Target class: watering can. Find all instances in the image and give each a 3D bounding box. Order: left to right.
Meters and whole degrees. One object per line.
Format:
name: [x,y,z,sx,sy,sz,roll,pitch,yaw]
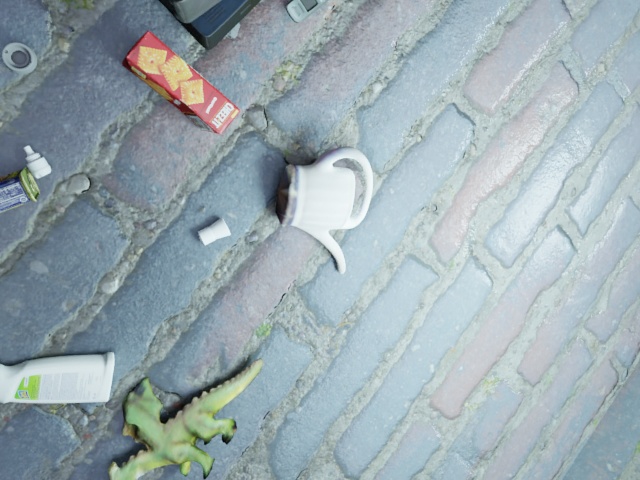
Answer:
watering can: [0.004,-0.061,1.217,0.224,0.106,0.340,3,120,-15]

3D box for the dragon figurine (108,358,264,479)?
dragon figurine: [-0.327,0.404,1.172,0.241,0.122,0.414,35,76,-19]
